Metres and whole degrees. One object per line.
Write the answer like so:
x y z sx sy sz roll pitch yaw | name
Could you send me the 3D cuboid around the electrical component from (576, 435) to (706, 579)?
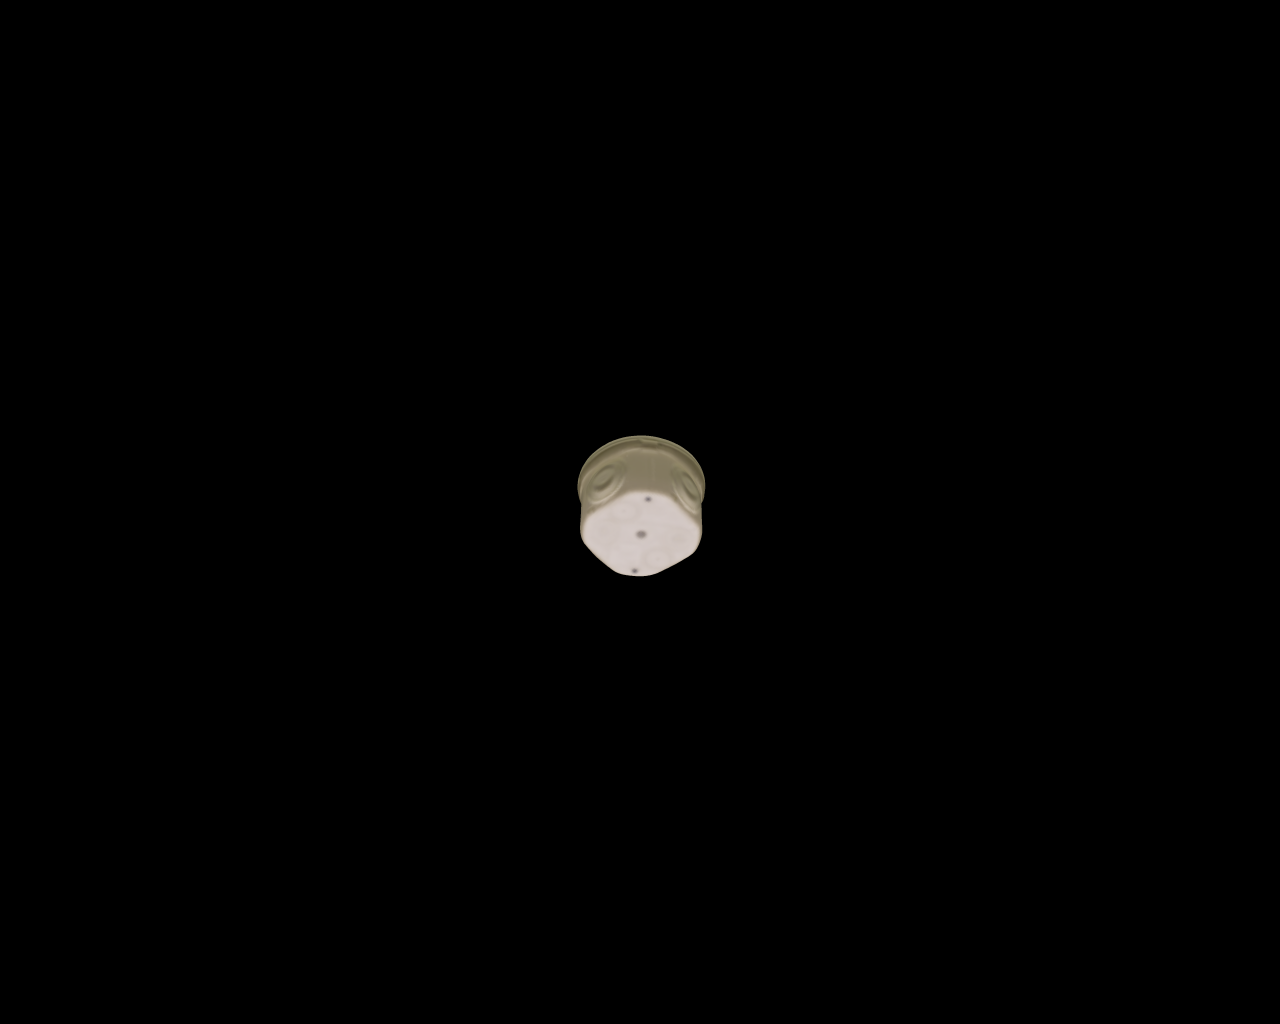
0.001 -0.003 0.650 0.080 0.080 0.051 0 43 0 | electrical component
